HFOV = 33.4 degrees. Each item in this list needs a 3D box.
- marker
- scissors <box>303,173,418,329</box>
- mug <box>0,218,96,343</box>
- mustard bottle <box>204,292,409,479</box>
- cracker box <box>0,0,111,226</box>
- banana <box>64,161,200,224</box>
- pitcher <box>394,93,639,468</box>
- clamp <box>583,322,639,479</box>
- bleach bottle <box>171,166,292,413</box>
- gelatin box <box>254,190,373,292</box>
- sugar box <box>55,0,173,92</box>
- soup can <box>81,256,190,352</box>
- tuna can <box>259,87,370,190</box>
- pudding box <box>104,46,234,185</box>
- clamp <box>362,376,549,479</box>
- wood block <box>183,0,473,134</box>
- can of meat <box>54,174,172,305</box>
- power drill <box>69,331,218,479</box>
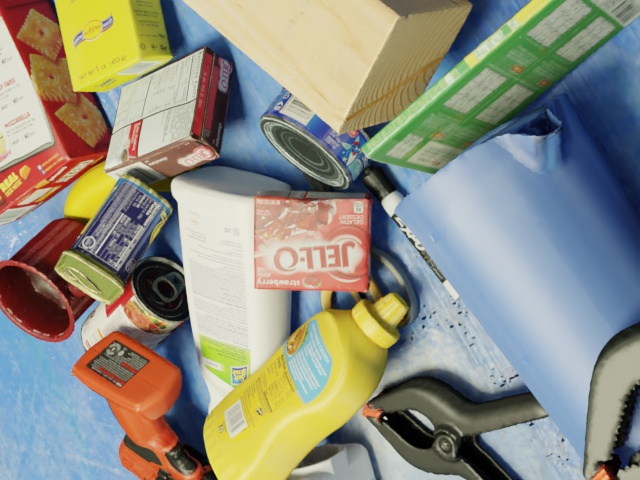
[{"bbox_3d":[0.071,-0.008,0.800,0.121,0.020,0.020,52,127,12],"label":"marker"},{"bbox_3d":[0.002,-0.004,0.855,0.202,0.016,0.096,53,127,13],"label":"scissors"},{"bbox_3d":[-0.232,0.032,0.974,0.117,0.081,0.093,-8,120,36],"label":"mug"},{"bbox_3d":[-0.006,0.110,0.821,0.192,0.058,0.096,-45,30,13],"label":"mustard bottle"},{"bbox_3d":[-0.301,-0.140,1.010,0.164,0.071,0.214,-29,84,37],"label":"cracker box"},{"bbox_3d":[-0.182,-0.042,0.974,0.069,0.037,0.198,47,132,-14],"label":"banana"},{"bbox_3d":[0.163,0.041,0.688,0.145,0.149,0.243,-36,84,23],"label":"pitcher"},{"bbox_3d":[0.217,0.070,0.566,0.165,0.036,0.210,38,118,23],"label":"clamp"},{"bbox_3d":[-0.072,0.070,0.904,0.103,0.067,0.251,17,115,37],"label":"bleach bottle"},{"bbox_3d":[-0.005,0.001,0.809,0.089,0.030,0.073,2,103,6],"label":"gelatin box"},{"bbox_3d":[-0.185,-0.223,0.903,0.094,0.048,0.176,-16,88,39],"label":"sugar box"},{"bbox_3d":[-0.165,0.069,0.969,0.102,0.068,0.068,-42,77,38],"label":"soup can"},{"bbox_3d":[-0.003,-0.076,0.795,0.086,0.086,0.033,30,75,27],"label":"tuna can"},{"bbox_3d":[-0.125,-0.099,0.884,0.114,0.039,0.090,-15,56,37],"label":"pudding box"},{"bbox_3d":[0.109,0.141,0.801,0.172,0.039,0.120,23,115,30],"label":"clamp"},{"bbox_3d":[-0.017,-0.171,0.702,0.206,0.090,0.090,42,125,20],"label":"wood block"},{"bbox_3d":[-0.171,0.000,0.888,0.057,0.084,0.102,34,160,-9],"label":"can of meat"},{"bbox_3d":[-0.132,0.178,0.935,0.185,0.057,0.187,22,142,37],"label":"power drill"}]
